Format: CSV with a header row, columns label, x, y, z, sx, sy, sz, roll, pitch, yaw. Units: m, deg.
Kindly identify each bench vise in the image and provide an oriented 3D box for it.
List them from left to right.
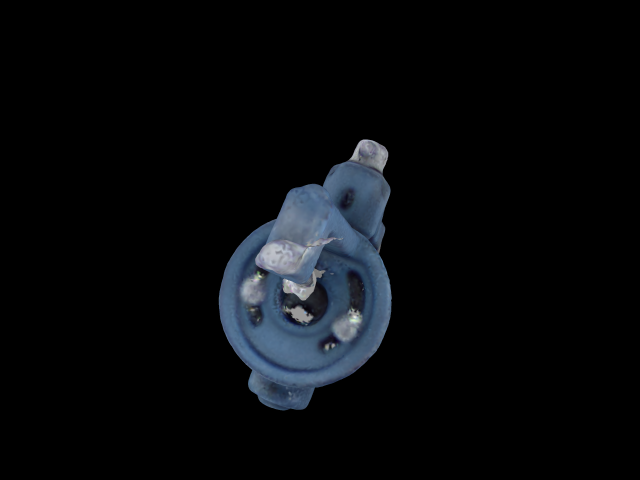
label,x,y,z,sx,sy,sz,roll,pitch,yaw
bench vise,-0.008,0.000,0.400,0.121,0.220,0.207,4,65,2
